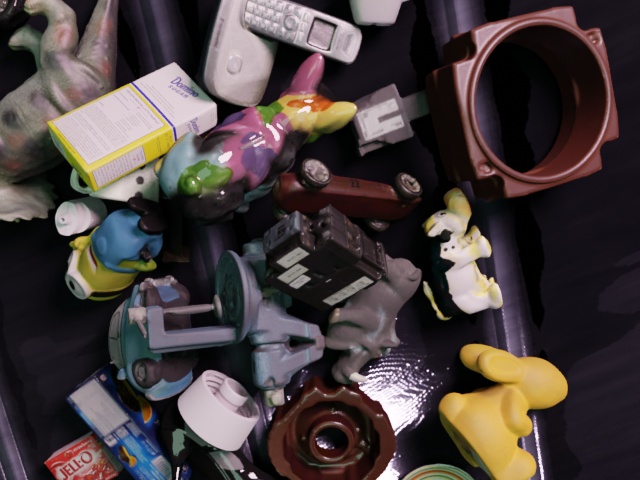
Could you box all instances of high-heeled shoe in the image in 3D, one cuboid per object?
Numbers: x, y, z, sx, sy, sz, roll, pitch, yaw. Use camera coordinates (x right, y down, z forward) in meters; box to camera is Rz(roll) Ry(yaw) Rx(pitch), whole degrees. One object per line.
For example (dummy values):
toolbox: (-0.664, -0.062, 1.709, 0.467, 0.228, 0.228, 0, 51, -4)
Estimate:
high-heeled shoe: (-0.121, 0.315, 0.788, 0.248, 0.145, 0.086, 26, 133, -29)

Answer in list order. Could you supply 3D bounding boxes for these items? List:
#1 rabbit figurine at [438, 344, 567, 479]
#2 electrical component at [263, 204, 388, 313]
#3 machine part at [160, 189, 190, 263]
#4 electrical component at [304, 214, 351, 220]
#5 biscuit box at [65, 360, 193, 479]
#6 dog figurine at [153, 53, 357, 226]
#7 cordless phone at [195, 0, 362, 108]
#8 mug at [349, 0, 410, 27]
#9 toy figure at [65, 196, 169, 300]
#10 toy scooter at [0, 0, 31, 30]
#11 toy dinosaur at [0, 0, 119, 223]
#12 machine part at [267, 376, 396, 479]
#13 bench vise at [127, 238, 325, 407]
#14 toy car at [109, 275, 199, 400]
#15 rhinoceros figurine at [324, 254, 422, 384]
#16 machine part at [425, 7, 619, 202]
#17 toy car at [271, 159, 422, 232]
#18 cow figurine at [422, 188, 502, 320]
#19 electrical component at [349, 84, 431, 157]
rabbit figurine: (0.249, 0.215, 0.731, 0.173, 0.122, 0.162, -32, 88, -7)
electrical component: (-0.001, 0.021, 0.648, 0.115, 0.058, 0.134, -34, 131, 27)
machine part: (-0.193, -0.039, 0.712, 0.039, 0.084, 0.138, -3, 110, -19)
electrical component: (0.000, -0.002, 0.723, 0.102, 0.045, 0.078, 15, 81, -2)
biscuit box: (-0.266, 0.273, 0.771, 0.059, 0.063, 0.202, -37, 97, 7)
dog figurine: (-0.067, -0.122, 0.642, 0.219, 0.191, 0.108, -35, 91, 23)
cordless phone: (-0.050, -0.228, 0.669, 0.184, 0.089, 0.146, 15, 100, -11)
mug: (0.080, -0.315, 0.651, 0.110, 0.081, 0.107, 1, 111, -6)
toy figure: (-0.258, 0.019, 0.692, 0.180, 0.082, 0.089, -37, 134, 27)
toy scooter: (-0.469, -0.282, 0.676, 0.184, 0.075, 0.135, -43, 96, 5)
toy dinosaur: (-0.345, -0.164, 0.677, 0.405, 0.131, 0.192, -40, 114, 1)
machine part: (0.016, 0.280, 0.765, 0.179, 0.056, 0.179, 0, 100, 1)
bench vise: (-0.120, 0.110, 0.688, 0.240, 0.129, 0.223, -2, 93, -28)
toy car: (-0.236, 0.131, 0.728, 0.103, 0.109, 0.161, -6, 91, 21)
rhinoceros figurine: (0.065, 0.105, 0.729, 0.112, 0.073, 0.190, 28, 98, -14)
machine part: (0.241, -0.158, 0.639, 0.201, 0.087, 0.201, -16, 98, -11)
toy car: (0.035, -0.055, 0.661, 0.202, 0.053, 0.089, 2, 144, -31)
cow figurine: (0.173, 0.020, 0.709, 0.098, 0.068, 0.167, -18, 98, 11)
electrical component: (0.091, -0.160, 0.688, 0.119, 0.048, 0.074, -24, 98, 6)
